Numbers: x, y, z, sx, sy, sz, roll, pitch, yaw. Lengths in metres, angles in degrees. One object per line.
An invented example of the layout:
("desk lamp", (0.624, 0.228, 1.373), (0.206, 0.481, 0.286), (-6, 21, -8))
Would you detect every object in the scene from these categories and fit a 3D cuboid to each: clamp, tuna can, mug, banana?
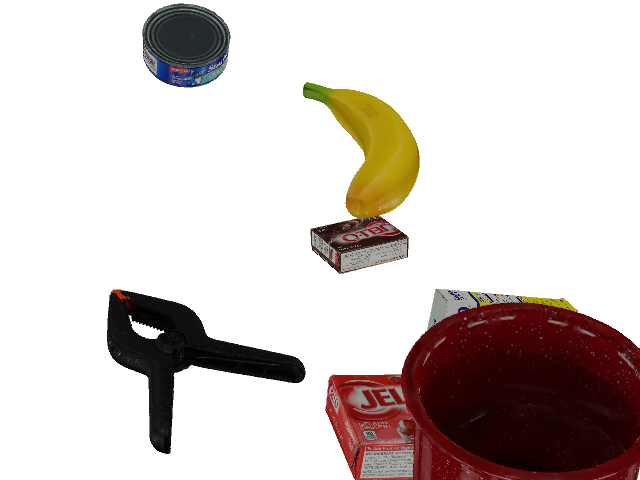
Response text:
("clamp", (-0.127, 0.104, 1.007), (0.164, 0.036, 0.210), (-18, 40, -30))
("tuna can", (-0.133, -0.193, 1.057), (0.086, 0.086, 0.034), (0, -35, -9))
("mug", (0.088, 0.084, 0.399), (0.117, 0.081, 0.093), (5, 36, 9))
("banana", (0.035, -0.063, 0.746), (0.069, 0.037, 0.198), (-5, 29, -8))

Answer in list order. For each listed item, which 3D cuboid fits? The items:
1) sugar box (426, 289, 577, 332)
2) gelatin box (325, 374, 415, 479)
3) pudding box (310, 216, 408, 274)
("sugar box", (0.220, 0.114, 1.311), (0.176, 0.093, 0.048), (4, 18, -17))
("gelatin box", (0.054, 0.109, 0.632), (0.089, 0.030, 0.073), (2, 24, -14))
("pudding box", (0.055, 0.004, 1.502), (0.113, 0.039, 0.090), (-15, 27, -22))
